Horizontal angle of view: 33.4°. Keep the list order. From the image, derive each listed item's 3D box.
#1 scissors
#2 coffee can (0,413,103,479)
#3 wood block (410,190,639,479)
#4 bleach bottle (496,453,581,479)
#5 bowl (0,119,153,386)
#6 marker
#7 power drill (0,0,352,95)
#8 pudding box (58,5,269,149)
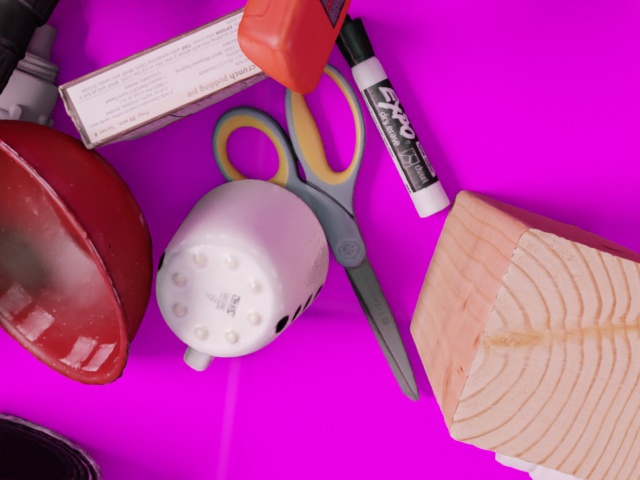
[{"bbox_3d":[-0.004,0.001,0.606,0.096,0.016,0.202,-8,97,3],"label":"scissors"},{"bbox_3d":[-0.192,0.178,0.586,0.103,0.103,0.140,22,96,-2],"label":"coffee can"},{"bbox_3d":[0.106,0.037,0.513,0.091,0.206,0.090,19,96,-1],"label":"wood block"},{"bbox_3d":[0.217,0.159,0.587,0.251,0.068,0.102,20,61,-1],"label":"bleach bottle"},{"bbox_3d":[-0.139,-0.004,0.561,0.055,0.162,0.162,-39,97,-35],"label":"bowl"},{"bbox_3d":[0.038,-0.070,0.595,0.020,0.020,0.121,-26,96,3],"label":"marker"},{"bbox_3d":[-0.080,-0.128,0.492,0.188,0.057,0.184,18,81,18],"label":"power drill"},{"bbox_3d":[-0.070,-0.087,0.558,0.113,0.090,0.039,-25,97,4],"label":"pudding box"}]
